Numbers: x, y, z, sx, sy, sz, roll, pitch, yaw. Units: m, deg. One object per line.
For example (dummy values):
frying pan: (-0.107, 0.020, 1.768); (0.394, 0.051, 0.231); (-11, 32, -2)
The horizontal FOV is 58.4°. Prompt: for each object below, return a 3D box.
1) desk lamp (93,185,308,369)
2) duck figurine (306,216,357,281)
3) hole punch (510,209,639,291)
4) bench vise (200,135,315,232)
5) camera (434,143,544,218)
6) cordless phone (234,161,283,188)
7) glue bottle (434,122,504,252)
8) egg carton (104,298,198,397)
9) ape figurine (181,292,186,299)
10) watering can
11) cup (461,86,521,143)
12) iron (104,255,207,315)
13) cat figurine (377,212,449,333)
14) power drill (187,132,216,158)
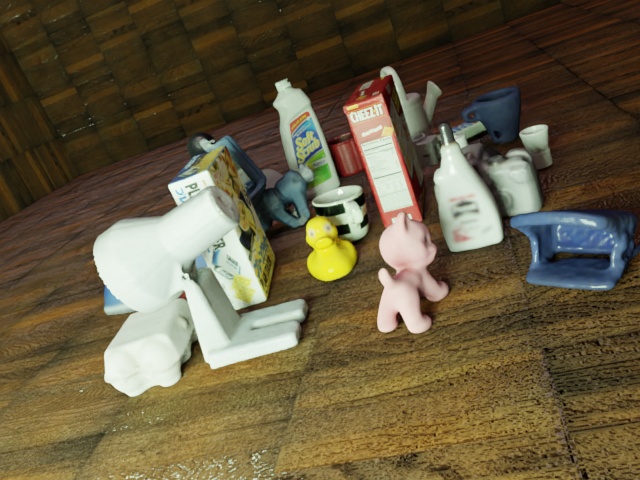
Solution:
desk lamp: (-0.148, 0.047, 0.723); (0.203, 0.214, 0.118); (-17, 21, 12)
duck figurine: (0.008, 0.003, 0.860); (0.077, 0.086, 0.104); (-20, 20, 4)
hole punch: (0.272, -0.008, 0.614); (0.108, 0.091, 0.101); (2, 31, 48)
bench vise: (-0.125, -0.114, 1.095); (0.208, 0.220, 0.121); (-30, 22, -20)
camera: (0.252, -0.100, 0.851); (0.142, 0.101, 0.137); (-9, 24, 30)
cordless phone: (-0.146, -0.141, 1.236); (0.093, 0.185, 0.148); (-2, 28, 42)
glue bottle: (0.182, -0.070, 0.742); (0.078, 0.173, 0.037); (-15, 22, 18)
egg carton: (-0.220, 0.140, 0.770); (0.107, 0.069, 0.150); (-19, 21, 9)
ape figurine: (-0.253, 0.077, 0.929); (0.075, 0.092, 0.078); (-4, 27, 40)
watering can: (0.185, -0.296, 1.276); (0.173, 0.194, 0.100); (-30, 22, -22)
cup: (0.336, -0.231, 1.103); (0.118, 0.095, 0.091); (-22, 20, -1)
iron: (-0.293, 0.030, 1.016); (0.258, 0.142, 0.118); (-21, 20, 2)
cat figurine: (0.097, 0.027, 0.664); (0.067, 0.118, 0.128); (-8, 24, 33)
power drill: (-0.248, -0.159, 1.349); (0.076, 0.209, 0.229); (-25, 21, -9)
